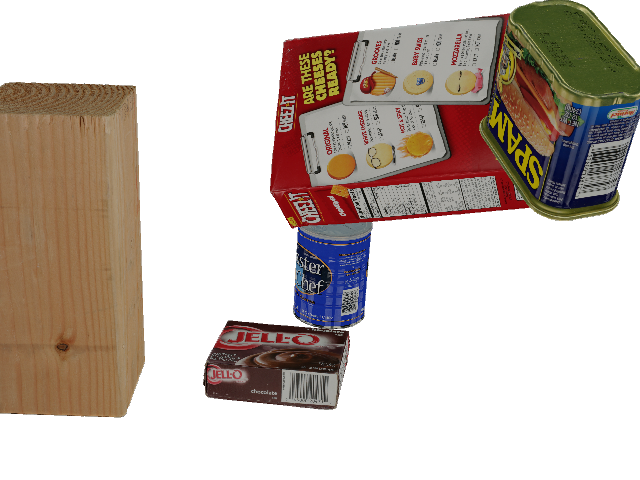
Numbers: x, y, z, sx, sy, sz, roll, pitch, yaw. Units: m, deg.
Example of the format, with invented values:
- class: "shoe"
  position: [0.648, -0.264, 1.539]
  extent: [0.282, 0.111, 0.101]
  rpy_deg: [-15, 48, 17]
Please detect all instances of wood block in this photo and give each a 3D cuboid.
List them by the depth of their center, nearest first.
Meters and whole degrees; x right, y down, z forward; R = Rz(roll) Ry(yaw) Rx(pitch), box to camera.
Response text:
- class: "wood block"
  position: [-0.171, 0.005, 0.714]
  extent: [0.091, 0.206, 0.090]
  rpy_deg: [2, 20, 0]

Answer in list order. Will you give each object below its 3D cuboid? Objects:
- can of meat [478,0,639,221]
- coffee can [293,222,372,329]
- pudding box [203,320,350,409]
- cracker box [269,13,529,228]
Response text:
- class: "can of meat"
  position: [0.137, -0.076, 0.610]
  extent: [0.057, 0.084, 0.102]
  rpy_deg: [-9, 45, -15]
- class: "coffee can"
  position: [0.016, 0.037, 1.475]
  extent: [0.103, 0.140, 0.103]
  rpy_deg: [3, 24, -1]
- class: "pudding box"
  position: [-0.035, 0.104, 0.910]
  extent: [0.113, 0.039, 0.090]
  rpy_deg: [6, 20, 5]
- class: "cracker box"
  position: [0.073, -0.100, 0.903]
  extent: [0.214, 0.164, 0.072]
  rpy_deg: [-5, -32, 15]
